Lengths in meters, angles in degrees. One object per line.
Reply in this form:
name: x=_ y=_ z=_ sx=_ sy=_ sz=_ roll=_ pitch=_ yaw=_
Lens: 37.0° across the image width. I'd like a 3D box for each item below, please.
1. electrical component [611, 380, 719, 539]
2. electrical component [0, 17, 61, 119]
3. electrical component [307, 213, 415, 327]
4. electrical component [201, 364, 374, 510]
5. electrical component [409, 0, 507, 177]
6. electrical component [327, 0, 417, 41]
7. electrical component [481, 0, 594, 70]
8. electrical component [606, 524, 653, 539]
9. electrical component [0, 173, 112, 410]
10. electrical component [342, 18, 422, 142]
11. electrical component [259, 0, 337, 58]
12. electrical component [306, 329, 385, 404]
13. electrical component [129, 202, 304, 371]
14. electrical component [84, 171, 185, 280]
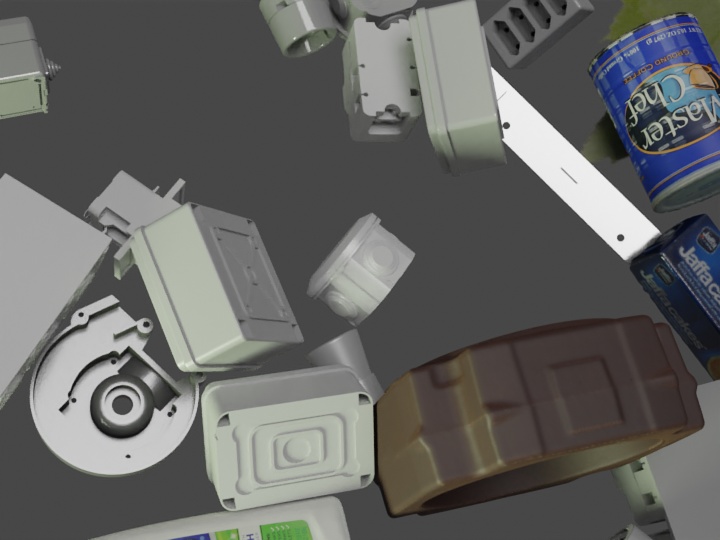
electrical component: x=0.271 y=0.187 z=0.834 sx=0.105 sy=0.060 sz=0.186 roll=-12 pitch=74 yaw=-17
electrical component: x=-0.279 y=-0.154 z=0.821 sx=0.096 sy=0.061 sz=0.061 roll=-14 pitch=75 yaw=-18
electrical component: x=0.000 y=0.000 z=0.826 sx=0.051 sy=0.080 sz=0.080 roll=39 pitch=67 yaw=-3
electrical component: x=-0.051 y=0.115 z=0.757 sx=0.113 sy=0.057 sz=0.078 roll=-7 pitch=109 yaw=-16
electrical component: x=0.082 y=-0.146 z=0.876 sx=0.056 sy=0.108 sz=0.108 roll=-11 pitch=74 yaw=9
electrical component: x=0.011 y=-0.237 z=0.928 sx=0.080 sy=0.051 sz=0.080 roll=4 pitch=70 yaw=-12
electrical component: x=0.163 y=-0.221 z=0.953 sx=0.047 sy=0.083 sz=0.076 roll=57 pitch=30 yaw=9
electrical component: x=0.175 y=0.230 z=0.773 sx=0.108 sy=0.108 sz=0.060 roll=-40 pitch=78 yaw=-23
electrical component: x=-0.252 y=0.021 z=0.742 sx=0.089 sy=0.061 sz=0.150 roll=32 pitch=50 yaw=-8
electrical component: x=0.016 y=-0.156 z=0.897 sx=0.050 sy=0.055 sz=0.089 roll=-1 pitch=71 yaw=-14
electrical component: x=-0.050 y=-0.210 z=0.903 sx=0.055 sy=0.055 sz=0.047 roll=-20 pitch=80 yaw=-19
electrical component: x=-0.007 y=0.083 z=0.815 sx=0.044 sy=0.044 sz=0.065 roll=-27 pitch=84 yaw=-21
electrical component: x=-0.101 y=0.015 z=0.775 sx=0.056 sy=0.109 sz=0.108 roll=-28 pitch=77 yaw=16
electrical component: x=-0.170 y=-0.038 z=0.818 sx=0.064 sy=0.042 sz=0.081 roll=35 pitch=66 yaw=2
